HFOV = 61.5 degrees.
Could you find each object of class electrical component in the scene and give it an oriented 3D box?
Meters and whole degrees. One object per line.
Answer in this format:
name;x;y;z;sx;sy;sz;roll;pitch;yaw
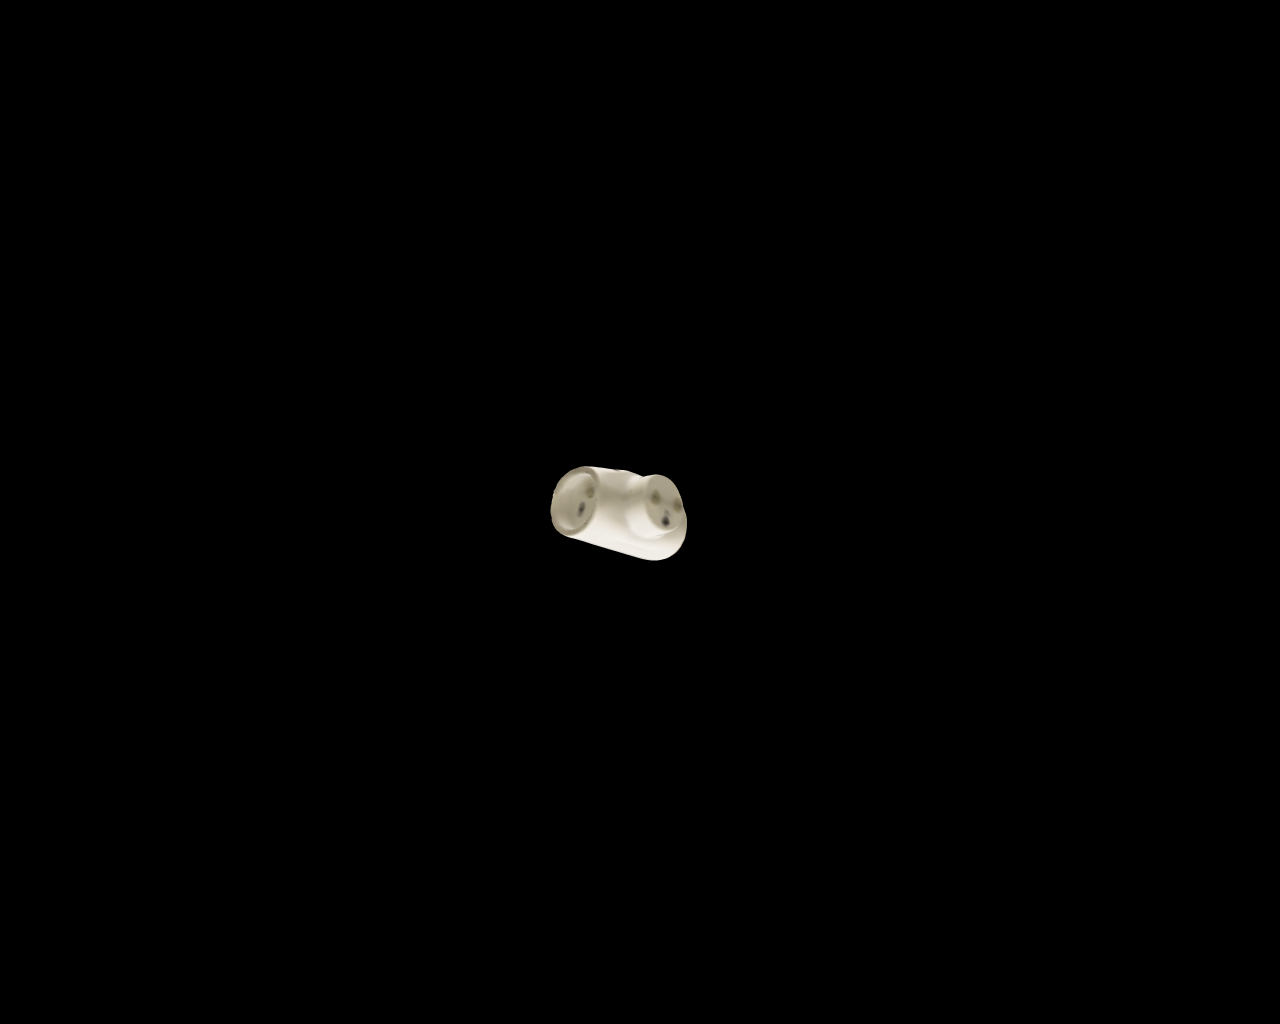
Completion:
electrical component;0.001;-0.003;0.650;0.079;0.043;0.077;-17;-26;41
